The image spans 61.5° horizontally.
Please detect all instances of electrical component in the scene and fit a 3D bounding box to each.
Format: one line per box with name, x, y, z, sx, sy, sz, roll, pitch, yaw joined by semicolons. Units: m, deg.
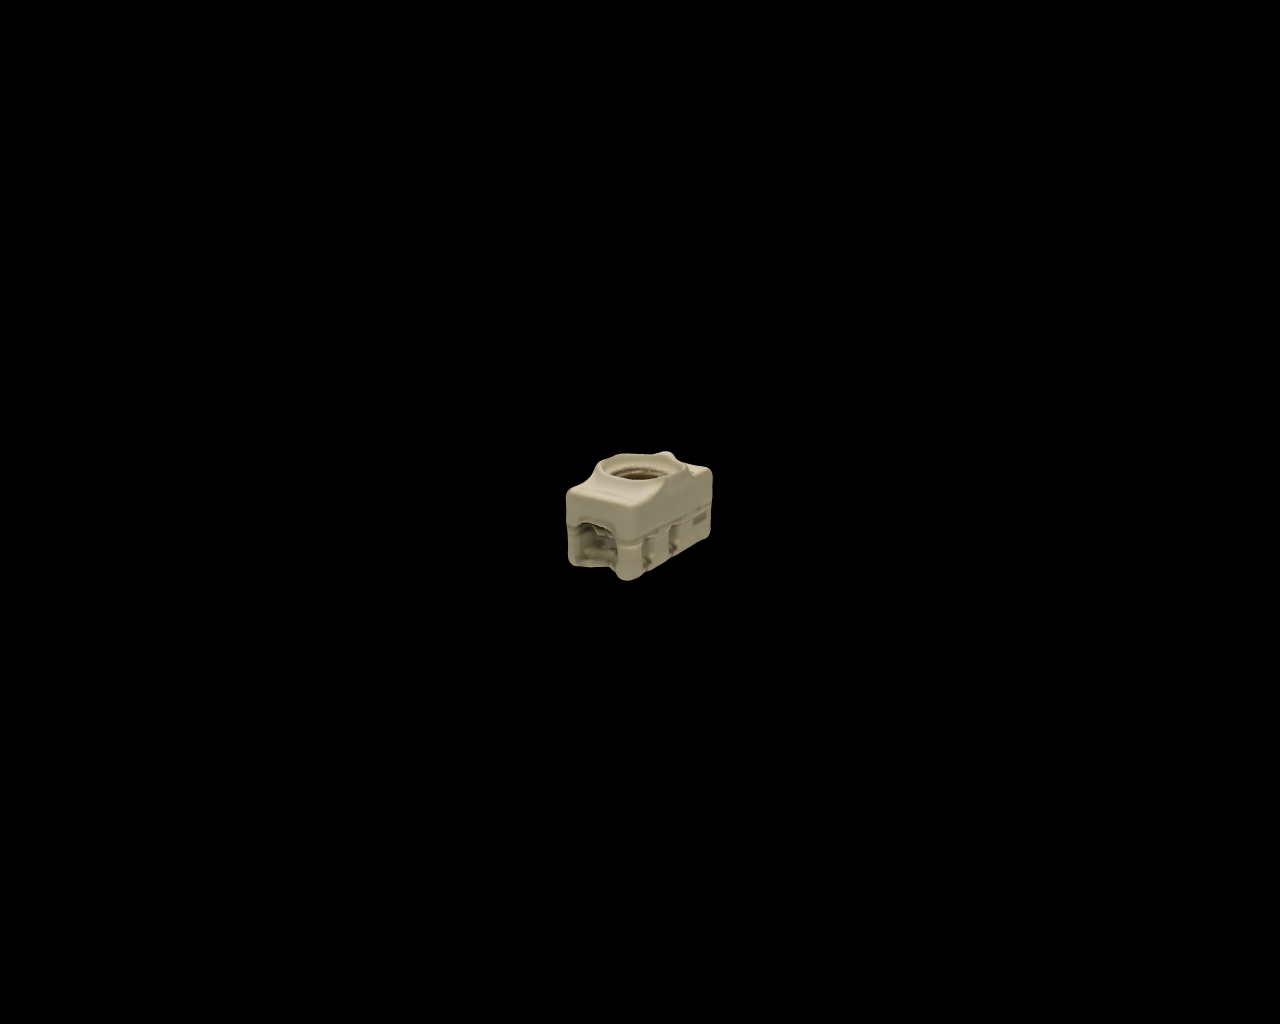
electrical component;0.001;-0.003;0.650;0.050;0.055;0.090;14;24;33
